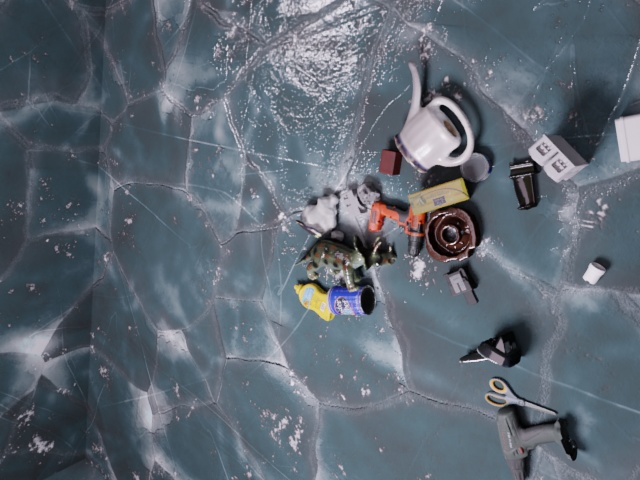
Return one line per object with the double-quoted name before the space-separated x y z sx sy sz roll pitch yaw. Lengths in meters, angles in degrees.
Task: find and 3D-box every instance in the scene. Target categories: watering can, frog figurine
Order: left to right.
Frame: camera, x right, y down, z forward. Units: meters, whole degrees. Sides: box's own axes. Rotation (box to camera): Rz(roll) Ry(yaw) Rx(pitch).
"frog figurine" 0.006 -0.093 1.849 0.138 0.120 0.161 25 75 39
"watering can" 0.316 -0.354 1.564 0.221 0.104 0.351 -43 71 32
